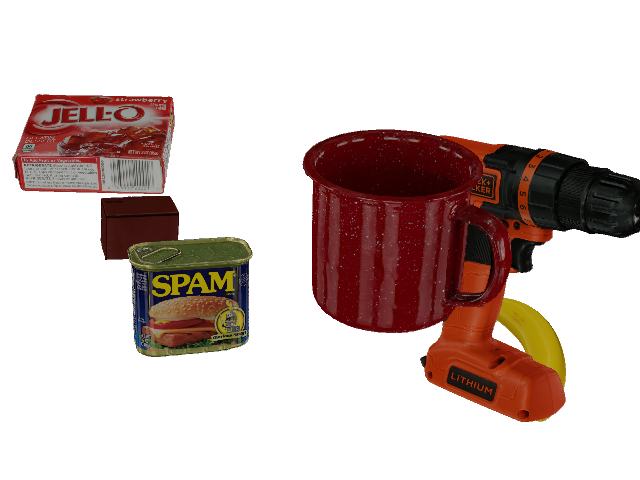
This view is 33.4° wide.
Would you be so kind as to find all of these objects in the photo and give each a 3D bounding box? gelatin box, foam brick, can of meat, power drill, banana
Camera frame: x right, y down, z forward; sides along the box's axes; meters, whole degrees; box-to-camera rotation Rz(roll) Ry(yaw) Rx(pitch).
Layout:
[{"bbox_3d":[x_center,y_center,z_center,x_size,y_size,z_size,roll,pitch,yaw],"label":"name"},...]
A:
[{"bbox_3d":[-0.138,-0.061,0.661,0.089,0.030,0.073,1,37,-2],"label":"gelatin box"},{"bbox_3d":[-0.194,-0.015,1.143,0.078,0.051,0.053,-3,24,-16],"label":"foam brick"},{"bbox_3d":[-0.109,0.047,0.900,0.102,0.084,0.057,-4,20,-14],"label":"can of meat"},{"bbox_3d":[0.141,0.027,0.747,0.057,0.188,0.185,-11,21,-41],"label":"power drill"},{"bbox_3d":[0.221,0.116,1.135,0.069,0.037,0.198,-26,35,1],"label":"banana"}]

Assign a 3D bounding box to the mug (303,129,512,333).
[{"bbox_3d":[0.046,-0.001,0.560,0.117,0.081,0.093,18,32,30],"label":"mug"}]

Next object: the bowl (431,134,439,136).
[{"bbox_3d":[0.143,-0.076,1.273,0.162,0.055,0.162,8,24,-4],"label":"bowl"}]
